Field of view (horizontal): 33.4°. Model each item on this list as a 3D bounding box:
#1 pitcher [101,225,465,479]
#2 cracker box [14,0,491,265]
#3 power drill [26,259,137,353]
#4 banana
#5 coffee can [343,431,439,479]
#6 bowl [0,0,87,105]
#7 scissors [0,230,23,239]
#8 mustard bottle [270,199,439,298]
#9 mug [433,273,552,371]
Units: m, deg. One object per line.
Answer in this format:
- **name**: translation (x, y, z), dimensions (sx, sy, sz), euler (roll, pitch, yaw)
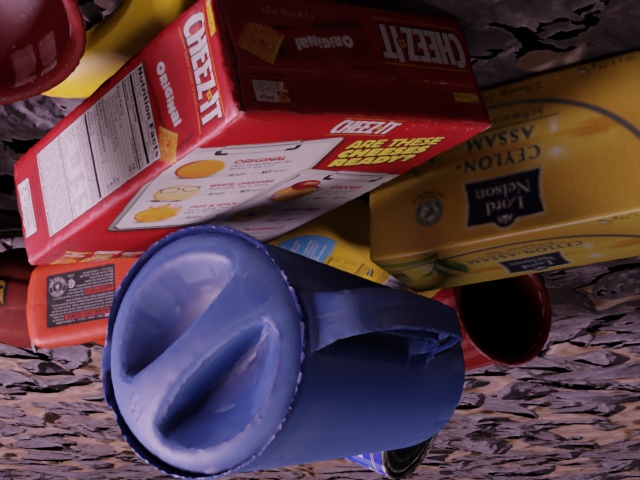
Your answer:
- **pitcher**: translation (0.003, 0.072, 0.645), dimensions (0.149, 0.145, 0.242), euler (32, -171, 32)
- **cracker box**: translation (-0.044, -0.053, 0.576), dimensions (0.163, 0.072, 0.214), euler (-4, 164, -41)
- **power drill**: translation (-0.097, 0.056, 0.739), dimensions (0.185, 0.057, 0.187), euler (-12, 160, 16)
- **banana**: translation (-0.093, -0.117, 0.528), dimensions (0.069, 0.037, 0.198), euler (26, 149, -11)
- **coffee can**: translation (0.017, 0.114, 0.834), dimensions (0.140, 0.103, 0.102), euler (18, 165, 30)
- **bowl**: translation (-0.185, -0.124, 0.488), dimensions (0.162, 0.055, 0.162), euler (2, 156, 1)
- **scissors**: translation (-0.290, 0.005, 0.831), dimensions (0.201, 0.016, 0.096), euler (-3, 169, -12)
- **mustard bottle**: translation (-0.005, 0.001, 0.752), dimensions (0.191, 0.058, 0.096), euler (11, 152, -20)
- **mug**: translation (0.129, 0.055, 0.847), dimensions (0.117, 0.093, 0.082), euler (-27, 180, -34)
